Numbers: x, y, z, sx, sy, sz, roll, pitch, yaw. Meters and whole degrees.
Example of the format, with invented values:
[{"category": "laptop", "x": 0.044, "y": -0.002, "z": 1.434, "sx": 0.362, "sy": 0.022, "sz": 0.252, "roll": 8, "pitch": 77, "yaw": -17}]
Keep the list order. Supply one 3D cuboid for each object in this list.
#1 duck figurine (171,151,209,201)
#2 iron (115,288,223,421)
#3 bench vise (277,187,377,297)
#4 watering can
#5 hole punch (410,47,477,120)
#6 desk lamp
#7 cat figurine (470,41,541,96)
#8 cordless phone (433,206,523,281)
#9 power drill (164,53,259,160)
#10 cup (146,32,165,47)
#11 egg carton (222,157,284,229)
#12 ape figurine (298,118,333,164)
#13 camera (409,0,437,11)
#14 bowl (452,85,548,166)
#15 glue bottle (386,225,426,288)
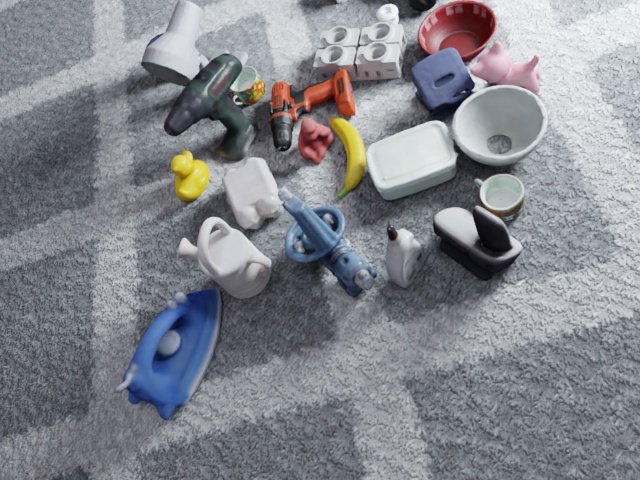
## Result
[{"category": "duck figurine", "x": -0.292, "y": -0.144, "z": 1.241, "sx": 0.077, "sy": 0.086, "sz": 0.104, "roll": 3, "pitch": 65, "yaw": 21}, {"category": "iron", "x": -0.271, "y": 0.181, "z": 1.037, "sx": 0.118, "sy": 0.142, "sz": 0.258, "roll": 15, "pitch": 70, "yaw": 25}, {"category": "bench vise", "x": 0.015, "y": -0.006, "z": 0.986, "sx": 0.206, "sy": 0.220, "sz": 0.121, "roll": 22, "pitch": 73, "yaw": 27}, {"category": "watering can", "x": -0.179, "y": 0.030, "z": 1.050, "sx": 0.172, "sy": 0.194, "sz": 0.101, "roll": -15, "pitch": 60, "yaw": 12}, {"category": "hole punch", "x": 0.246, "y": -0.310, "z": 1.135, "sx": 0.108, "sy": 0.091, "sz": 0.101, "roll": -28, "pitch": 59, "yaw": 4}, {"category": "desk lamp", "x": -0.288, "y": -0.418, "z": 1.303, "sx": 0.117, "sy": 0.214, "sz": 0.203, "roll": 15, "pitch": 70, "yaw": 25}, {"category": "cat figurine", "x": 0.354, "y": -0.327, "z": 1.090, "sx": 0.127, "sy": 0.118, "sz": 0.067, "roll": -1, "pitch": 64, "yaw": 19}, {"category": "cordless phone", "x": 0.251, "y": -0.025, "z": 0.933, "sx": 0.147, "sy": 0.185, "sz": 0.094, "roll": 35, "pitch": 79, "yaw": 30}, {"category": "power drill", "x": -0.216, "y": -0.263, "z": 1.203, "sx": 0.075, "sy": 0.209, "sz": 0.230, "roll": 15, "pitch": 70, "yaw": 25}, {"category": "cup", "x": -0.363, "y": -0.440, "z": 1.410, "sx": 0.092, "sy": 0.095, "sz": 0.117, "roll": -39, "pitch": 58, "yaw": -2}, {"category": "egg carton", "x": -0.138, "y": -0.097, "z": 1.173, "sx": 0.107, "sy": 0.070, "sz": 0.150, "roll": -29, "pitch": 59, "yaw": 3}, {"category": "ape figurine", "x": -0.016, "y": -0.214, "z": 1.177, "sx": 0.078, "sy": 0.092, "sz": 0.076, "roll": -26, "pitch": 59, "yaw": 5}, {"category": "camera", "x": 0.218, "y": -0.589, "z": 1.280, "sx": 0.142, "sy": 0.101, "sz": 0.137, "roll": 1, "pitch": 65, "yaw": 20}, {"category": "bowl", "x": 0.331, "y": -0.198, "z": 1.058, "sx": 0.167, "sy": 0.075, "sz": 0.167, "roll": -8, "pitch": 62, "yaw": 15}, {"category": "glue bottle", "x": 0.135, "y": 0.017, "z": 0.960, "sx": 0.037, "sy": 0.173, "sz": 0.078, "roll": 29, "pitch": 77, "yaw": 29}]
